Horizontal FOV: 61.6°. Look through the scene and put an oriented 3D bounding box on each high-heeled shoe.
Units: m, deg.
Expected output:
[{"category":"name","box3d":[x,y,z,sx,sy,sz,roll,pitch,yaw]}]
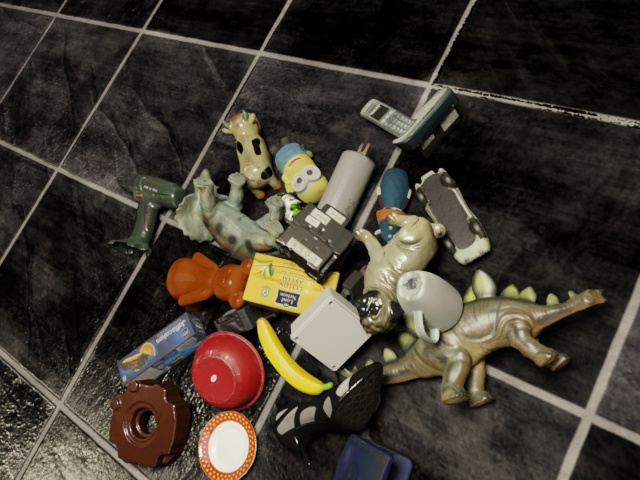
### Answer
[{"category":"high-heeled shoe","box3d":[0.011,0.278,0.943,0.248,0.086,0.145,-52,33,8]}]

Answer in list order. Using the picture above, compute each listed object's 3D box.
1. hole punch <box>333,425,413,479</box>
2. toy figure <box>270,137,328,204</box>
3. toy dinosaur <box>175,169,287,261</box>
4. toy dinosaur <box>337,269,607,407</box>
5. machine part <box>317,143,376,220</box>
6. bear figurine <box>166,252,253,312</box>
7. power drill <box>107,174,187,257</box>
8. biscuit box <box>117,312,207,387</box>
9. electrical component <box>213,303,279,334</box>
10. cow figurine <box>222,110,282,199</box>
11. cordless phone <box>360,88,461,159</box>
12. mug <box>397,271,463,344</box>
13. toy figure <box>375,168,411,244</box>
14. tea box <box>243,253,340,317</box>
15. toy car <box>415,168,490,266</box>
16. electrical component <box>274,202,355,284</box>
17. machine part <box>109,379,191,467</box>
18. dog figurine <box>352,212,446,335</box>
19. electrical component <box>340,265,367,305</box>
[{"category":"hole punch","box3d":[0.075,0.386,0.878,0.116,0.092,0.142,12,78,33]},{"category":"toy figure","box3d":[-0.041,-0.151,1.167,0.082,0.089,0.180,-54,45,19]},{"category":"toy dinosaur","box3d":[-0.164,-0.019,1.145,0.405,0.192,0.131,38,47,20]},{"category":"toy dinosaur","box3d":[0.227,0.172,0.889,0.471,0.105,0.199,-28,52,18]},{"category":"machine part","box3d":[0.048,-0.093,1.098,0.079,0.079,0.243,19,77,31]},{"category":"bear figurine","box3d":[-0.217,0.091,1.131,0.196,0.131,0.120,3,71,18]},{"category":"power drill","box3d":[-0.447,-0.065,1.336,0.232,0.085,0.207,7,65,26]},{"category":"biscuit box","box3d":[-0.337,0.239,1.155,0.203,0.059,0.063,-36,57,8]},{"category":"electrical component","box3d":[-0.146,0.154,1.084,0.119,0.075,0.047,-25,95,19]},{"category":"cow figurine","box3d":[-0.158,-0.205,1.218,0.085,0.127,0.195,-20,64,14]},{"category":"cordless phone","box3d":[0.181,-0.265,1.106,0.146,0.088,0.184,-49,53,0]},{"category":"mug","box3d":[0.162,0.101,0.840,0.081,0.107,0.109,-7,58,40]},{"category":"toy figure","box3d":[0.143,-0.063,1.052,0.064,0.057,0.154,-1,73,33]},{"category":"tea box","box3d":[-0.053,0.095,1.040,0.170,0.068,0.098,12,74,5]},{"category":"toy car","box3d":[0.243,-0.047,0.998,0.073,0.056,0.202,-34,57,17]},{"category":"electrical component","box3d":[-0.002,-0.003,1.006,0.115,0.058,0.134,39,67,7]},{"category":"machine part","box3d":[-0.348,0.370,1.091,0.180,0.056,0.179,-4,78,20]},{"category":"dog figurine","box3d":[0.144,0.063,0.926,0.172,0.121,0.191,-28,47,28]},{"category":"electrical component","box3d":[0.066,0.092,1.019,0.021,0.063,0.094,26,61,31]}]
